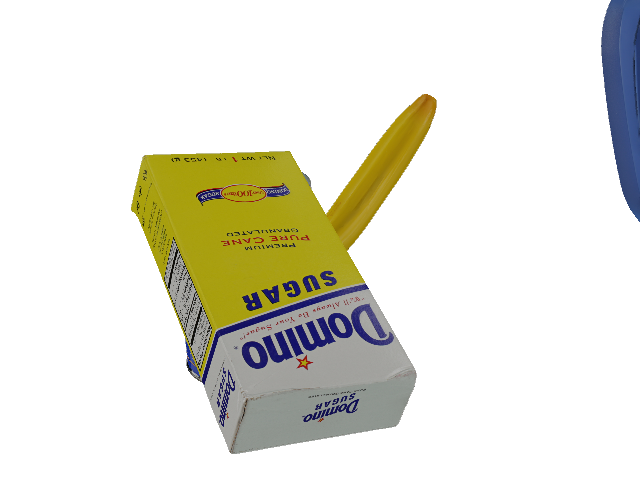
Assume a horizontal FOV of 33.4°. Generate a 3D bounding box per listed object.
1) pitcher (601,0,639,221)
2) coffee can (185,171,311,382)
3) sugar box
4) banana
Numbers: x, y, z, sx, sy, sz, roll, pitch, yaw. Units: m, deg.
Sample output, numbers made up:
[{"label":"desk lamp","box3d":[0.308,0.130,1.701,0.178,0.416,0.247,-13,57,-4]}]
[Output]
[{"label":"pitcher","box3d":[0.235,-0.056,0.593,0.149,0.243,0.145,-6,22,13]},{"label":"coffee can","box3d":[-0.054,0.025,0.789,0.103,0.140,0.103,-3,22,1]},{"label":"sugar box","box3d":[-0.029,0.023,0.552,0.093,0.048,0.176,-5,42,-27]},{"label":"banana","box3d":[0.045,-0.047,0.968,0.037,0.197,0.070,37,-18,-6]}]
